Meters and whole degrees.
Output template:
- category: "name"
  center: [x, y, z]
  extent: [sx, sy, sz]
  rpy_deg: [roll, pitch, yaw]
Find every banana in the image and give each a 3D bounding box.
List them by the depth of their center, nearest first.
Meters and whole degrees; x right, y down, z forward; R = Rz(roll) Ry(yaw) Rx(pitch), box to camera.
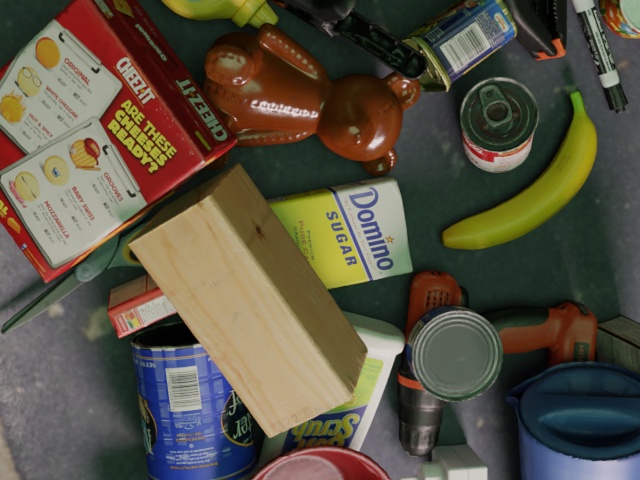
- category: "banana"
  center: [0.205, -0.050, 1.034]
  extent: [0.070, 0.037, 0.198]
  rpy_deg: [42, 89, 10]

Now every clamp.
- category: "clamp"
  center: [0.019, -0.192, 0.933]
  extent: [0.039, 0.172, 0.120]
  rpy_deg: [-49, 127, 0]
- category: "clamp"
  center: [0.187, -0.270, 0.980]
  extent: [0.164, 0.036, 0.210]
  rpy_deg: [-44, 117, -31]

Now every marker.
- category: "marker"
  center: [0.271, -0.180, 1.030]
  extent: [0.020, 0.020, 0.121]
  rpy_deg: [-23, 101, -4]

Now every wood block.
- category: "wood block"
  center: [-0.056, 0.051, 0.909]
  extent: [0.090, 0.090, 0.206]
  rpy_deg: [-29, 103, 23]

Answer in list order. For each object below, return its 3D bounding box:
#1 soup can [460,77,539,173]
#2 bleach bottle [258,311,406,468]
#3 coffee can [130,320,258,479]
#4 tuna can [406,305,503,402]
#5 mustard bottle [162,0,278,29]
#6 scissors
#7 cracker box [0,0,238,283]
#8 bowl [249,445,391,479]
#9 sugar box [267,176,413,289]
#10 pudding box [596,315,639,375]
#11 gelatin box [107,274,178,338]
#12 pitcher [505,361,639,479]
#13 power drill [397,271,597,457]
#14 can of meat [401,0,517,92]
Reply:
- category: "soup can"
  center: [0.163, -0.103, 0.975]
  extent: [0.068, 0.102, 0.068]
  rpy_deg: [-1, 83, 8]
- category: "bleach bottle"
  center: [-0.002, 0.194, 1.027]
  extent: [0.102, 0.068, 0.251]
  rpy_deg: [15, 99, -10]
- category: "coffee can"
  center: [-0.115, 0.152, 0.983]
  extent: [0.102, 0.103, 0.140]
  rpy_deg: [-7, 99, -7]
- category: "tuna can"
  center: [0.124, 0.104, 0.988]
  extent: [0.086, 0.034, 0.086]
  rpy_deg: [-1, 97, -6]
- category: "mustard bottle"
  center: [-0.114, -0.253, 0.945]
  extent: [0.191, 0.058, 0.096]
  rpy_deg: [40, 86, -11]
- category: "scissors"
  center: [-0.218, 0.008, 0.992]
  extent: [0.201, 0.016, 0.096]
  rpy_deg: [-21, 99, -4]
- category: "cracker box"
  center: [-0.199, -0.086, 0.898]
  extent: [0.214, 0.072, 0.164]
  rpy_deg: [-33, 95, 30]
- category: "bowl"
  center: [-0.011, 0.250, 0.977]
  extent: [0.162, 0.055, 0.162]
  rpy_deg: [-4, 107, -14]
- category: "sugar box"
  center: [-0.007, 0.001, 1.005]
  extent: [0.176, 0.048, 0.093]
  rpy_deg: [-12, 100, -5]
- category: "pudding box"
  center: [0.308, 0.129, 1.032]
  extent: [0.039, 0.113, 0.090]
  rpy_deg: [-13, 101, -10]
- category: "gelatin box"
  center: [-0.153, 0.053, 0.969]
  extent: [0.073, 0.089, 0.030]
  rpy_deg: [-23, 103, -4]
- category: "pitcher"
  center: [0.260, 0.248, 1.000]
  extent: [0.145, 0.149, 0.243]
  rpy_deg: [-10, 122, -5]
- category: "power drill"
  center: [0.169, 0.125, 1.041]
  extent: [0.187, 0.057, 0.184]
  rpy_deg: [3, 101, -9]
- category: "can of meat"
  center: [0.122, -0.181, 0.968]
  extent: [0.084, 0.102, 0.057]
  rpy_deg: [-36, 101, -4]
